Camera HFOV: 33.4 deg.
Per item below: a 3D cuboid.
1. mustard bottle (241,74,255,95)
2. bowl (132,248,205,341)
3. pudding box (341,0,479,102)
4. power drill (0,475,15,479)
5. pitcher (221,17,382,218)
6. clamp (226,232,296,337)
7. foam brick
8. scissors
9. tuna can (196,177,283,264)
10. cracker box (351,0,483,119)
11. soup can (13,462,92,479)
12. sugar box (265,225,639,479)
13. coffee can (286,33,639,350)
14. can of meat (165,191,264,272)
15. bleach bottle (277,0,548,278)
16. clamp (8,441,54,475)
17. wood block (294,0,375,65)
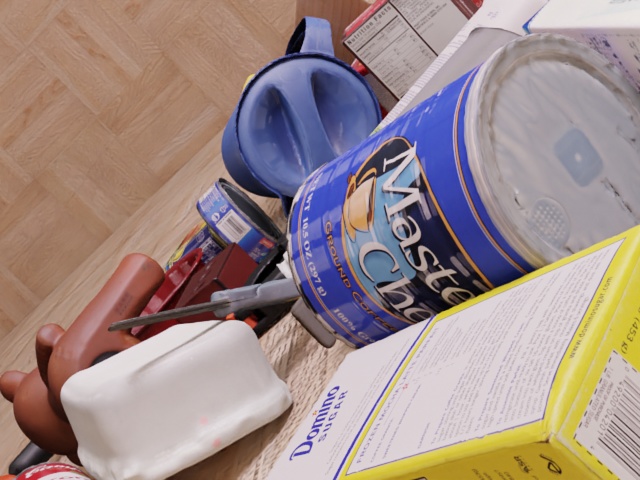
[{"bbox_3d":[-0.057,-0.125,1.274,0.058,0.096,0.191,-7,-11,2],"label":"mustard bottle"},{"bbox_3d":[-0.144,0.083,0.958,0.162,0.055,0.162,-43,11,10],"label":"bowl"},{"bbox_3d":[0.086,-0.148,0.829,0.090,0.113,0.039,-37,15,30],"label":"pudding box"},{"bbox_3d":[-0.342,0.292,0.911,0.185,0.057,0.187,-35,15,39],"label":"power drill"},{"bbox_3d":[-0.030,-0.110,1.050,0.149,0.145,0.243,-40,8,-9],"label":"pitcher"},{"bbox_3d":[-0.005,0.001,0.813,0.171,0.039,0.120,-58,11,-26],"label":"clamp"},{"bbox_3d":[-0.077,0.047,0.866,0.053,0.051,0.078,-40,12,19],"label":"foam brick"},{"bbox_3d":[-0.060,0.040,0.652,0.201,0.016,0.096,-11,-5,-39],"label":"scissors"},{"bbox_3d":[-0.075,-0.017,0.997,0.034,0.086,0.086,-45,11,8],"label":"tuna can"},{"bbox_3d":[0.129,-0.200,0.966,0.164,0.072,0.214,-49,13,-20],"label":"cracker box"},{"bbox_3d":[-0.159,0.176,0.656,0.068,0.068,0.102,-48,13,-18],"label":"soup can"},{"bbox_3d":[0.051,0.064,0.383,0.177,0.048,0.093,-35,15,53],"label":"sugar box"},{"bbox_3d":[0.063,-0.012,0.460,0.102,0.102,0.141,-52,13,-33],"label":"coffee can"},{"bbox_3d":[-0.109,0.005,1.113,0.084,0.057,0.102,-42,11,28],"label":"can of meat"},{"bbox_3d":[0.066,-0.065,0.742,0.251,0.068,0.102,-46,11,5],"label":"bleach bottle"},{"bbox_3d":[-0.223,0.147,1.057,0.210,0.036,0.164,-41,12,14],"label":"clamp"},{"bbox_3d":[0.033,-0.220,1.113,0.090,0.090,0.206,-50,-16,-27],"label":"wood block"}]
